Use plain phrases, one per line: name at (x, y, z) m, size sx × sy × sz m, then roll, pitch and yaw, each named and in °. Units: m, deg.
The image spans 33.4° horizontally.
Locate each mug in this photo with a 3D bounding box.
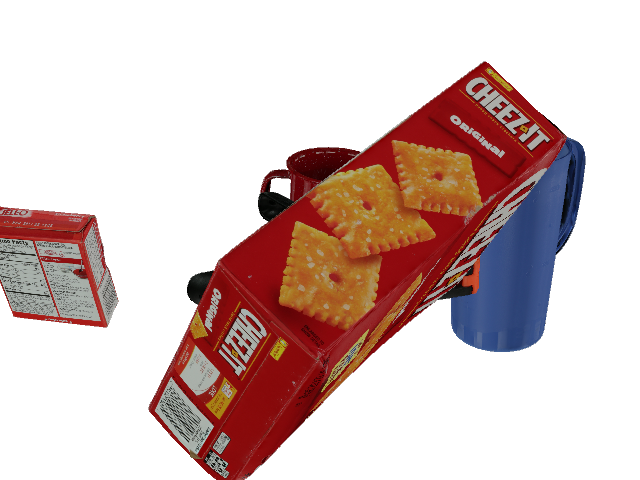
mug at (0.000, -0.036, 1.021) m, size 0.117 × 0.081 × 0.093 m, roll 7°, pitch 26°, yaw 5°

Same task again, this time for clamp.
clamp at (0.018, 0.008, 0.827) m, size 0.210 × 0.036 × 0.164 m, roll 3°, pitch 29°, yaw 10°

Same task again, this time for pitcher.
pitcher at (0.214, -0.004, 1.201) m, size 0.149 × 0.243 × 0.145 m, roll 5°, pitch 27°, yaw 13°

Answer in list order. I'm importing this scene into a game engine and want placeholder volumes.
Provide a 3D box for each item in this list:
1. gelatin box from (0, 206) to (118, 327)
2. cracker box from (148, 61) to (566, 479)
gelatin box at (-0.186, 0.018, 0.743) m, size 0.073 × 0.089 × 0.030 m, roll 5°, pitch 44°, yaw 11°
cracker box at (0.020, 0.020, 0.571) m, size 0.213 × 0.072 × 0.164 m, roll -37°, pitch -13°, yaw -36°
